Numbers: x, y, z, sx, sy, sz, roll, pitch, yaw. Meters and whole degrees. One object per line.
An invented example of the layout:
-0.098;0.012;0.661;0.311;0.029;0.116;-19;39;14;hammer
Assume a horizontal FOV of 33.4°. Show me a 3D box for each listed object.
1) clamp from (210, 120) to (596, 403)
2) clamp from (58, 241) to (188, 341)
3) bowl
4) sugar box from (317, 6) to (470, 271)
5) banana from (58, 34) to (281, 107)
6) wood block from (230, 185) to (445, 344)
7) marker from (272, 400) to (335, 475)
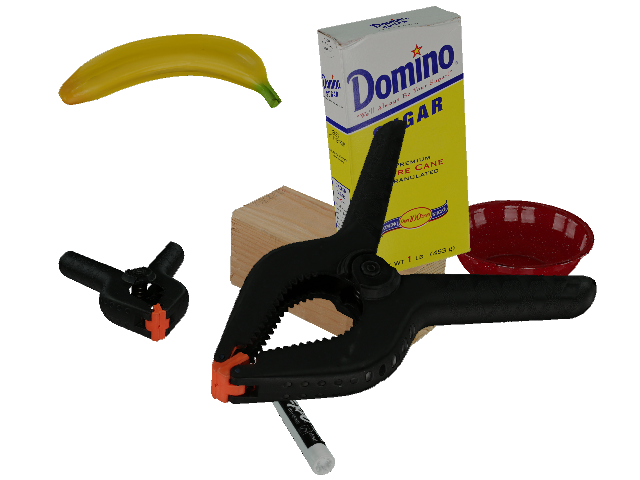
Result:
0.022;0.017;0.578;0.209;0.165;0.036;-25;-33;-24;clamp
-0.159;0.041;0.982;0.120;0.039;0.172;-15;30;-26;clamp
0.216;0.013;1.176;0.162;0.055;0.162;-1;28;0;bowl
0.054;-0.067;0.747;0.093;0.176;0.048;-16;29;-18;sugar box
-0.135;-0.155;0.964;0.197;0.069;0.037;-1;-33;-4;banana
0.014;0.029;1.087;0.206;0.091;0.090;24;35;31;wood block
-0.021;0.140;0.843;0.020;0.020;0.121;0;27;-26;marker
